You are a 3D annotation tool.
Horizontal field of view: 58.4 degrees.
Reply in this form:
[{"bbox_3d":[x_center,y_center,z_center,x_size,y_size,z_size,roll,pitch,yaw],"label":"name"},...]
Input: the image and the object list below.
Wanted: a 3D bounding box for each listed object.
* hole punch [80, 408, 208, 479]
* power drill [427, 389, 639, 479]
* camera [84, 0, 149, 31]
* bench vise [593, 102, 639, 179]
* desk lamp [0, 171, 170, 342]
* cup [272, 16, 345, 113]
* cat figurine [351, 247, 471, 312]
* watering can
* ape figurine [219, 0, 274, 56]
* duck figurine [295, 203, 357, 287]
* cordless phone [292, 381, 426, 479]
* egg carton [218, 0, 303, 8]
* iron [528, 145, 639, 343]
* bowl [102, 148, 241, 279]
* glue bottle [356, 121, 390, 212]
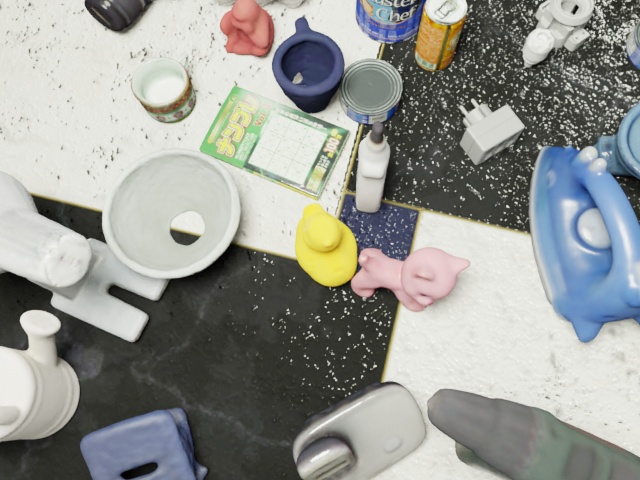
[{"bbox_3d":[-0.192,0.244,0.632,0.108,0.091,0.101,-18,74,-3],"label":"hole punch"},{"bbox_3d":[0.202,0.207,0.570,0.229,0.208,0.076,20,76,7],"label":"power drill"},{"bbox_3d":[-0.284,-0.377,0.806,0.143,0.101,0.137,28,77,9],"label":"camera"},{"bbox_3d":[0.450,-0.129,0.652,0.207,0.220,0.121,-9,74,-1],"label":"bench vise"},{"bbox_3d":[-0.300,0.016,0.636,0.203,0.213,0.118,22,76,8],"label":"desk lamp"},{"bbox_3d":[-0.016,-0.222,0.757,0.091,0.095,0.118,-10,74,-1],"label":"cup"},{"bbox_3d":[0.103,0.038,0.668,0.127,0.118,0.067,14,75,6],"label":"cat figurine"},{"bbox_3d":[-0.342,0.156,0.607,0.101,0.194,0.173,10,75,5],"label":"watering can"},{"bbox_3d":[-0.099,-0.296,0.782,0.076,0.092,0.077,-37,76,-8],"label":"ape figurine"},{"bbox_3d":[0.006,0.002,0.697,0.077,0.086,0.104,-23,75,-4],"label":"duck figurine"},{"bbox_3d":[0.041,0.205,0.587,0.147,0.185,0.094,-31,75,-7],"label":"cordless phone"},{"bbox_3d":[-0.087,-0.389,0.820,0.150,0.069,0.107,2,74,2],"label":"egg carton"},{"bbox_3d":[0.321,-0.020,0.666,0.118,0.141,0.258,-12,74,-2],"label":"iron"},{"bbox_3d":[-0.177,-0.026,0.716,0.167,0.075,0.167,0,74,2],"label":"bowl"},{"bbox_3d":[0.063,-0.094,0.678,0.037,0.173,0.078,4,74,3],"label":"glue bottle"}]
